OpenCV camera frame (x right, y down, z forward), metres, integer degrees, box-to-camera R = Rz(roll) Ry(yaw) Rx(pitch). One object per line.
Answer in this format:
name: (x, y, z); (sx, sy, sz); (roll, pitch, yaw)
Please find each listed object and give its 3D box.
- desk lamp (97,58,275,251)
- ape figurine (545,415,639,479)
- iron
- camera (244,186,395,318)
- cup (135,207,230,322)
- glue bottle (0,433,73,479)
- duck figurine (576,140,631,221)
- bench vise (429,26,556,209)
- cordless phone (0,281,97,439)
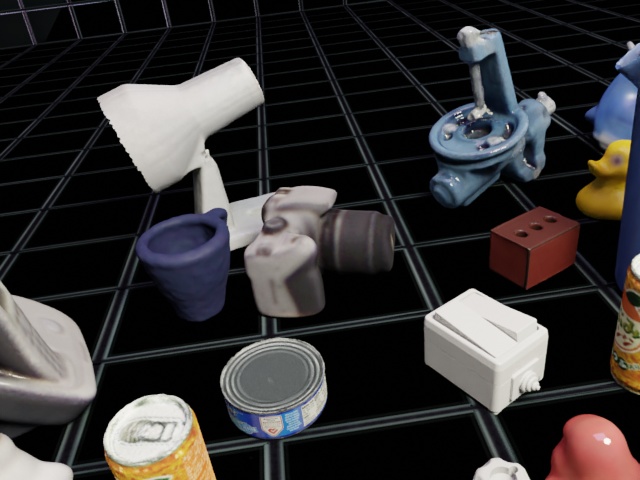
desk lamp: (-0.134, -0.098, 0.685); (0.203, 0.214, 0.117); (-17, 32, -17)
ape figurine: (0.163, 0.142, 0.343); (0.078, 0.092, 0.076); (-15, 32, -14)
iron: (0.474, -0.168, 0.752); (0.119, 0.142, 0.257); (-14, 31, -11)
camera: (0.006, 0.002, 0.600); (0.136, 0.101, 0.143); (2, 32, 14)
cup: (-0.125, 0.027, 0.591); (0.091, 0.095, 0.118); (7, 34, 22)
glue bottle: (-0.160, 0.151, 0.313); (0.078, 0.173, 0.037); (-8, 31, -2)
duck figurine: (0.360, -0.076, 0.676); (0.104, 0.086, 0.077); (-7, 31, 0)
bench vise: (0.216, -0.169, 0.729); (0.121, 0.220, 0.208); (16, 38, 33)
cordless phone: (-0.263, 0.058, 0.477); (0.094, 0.185, 0.147); (-22, 34, -23)
